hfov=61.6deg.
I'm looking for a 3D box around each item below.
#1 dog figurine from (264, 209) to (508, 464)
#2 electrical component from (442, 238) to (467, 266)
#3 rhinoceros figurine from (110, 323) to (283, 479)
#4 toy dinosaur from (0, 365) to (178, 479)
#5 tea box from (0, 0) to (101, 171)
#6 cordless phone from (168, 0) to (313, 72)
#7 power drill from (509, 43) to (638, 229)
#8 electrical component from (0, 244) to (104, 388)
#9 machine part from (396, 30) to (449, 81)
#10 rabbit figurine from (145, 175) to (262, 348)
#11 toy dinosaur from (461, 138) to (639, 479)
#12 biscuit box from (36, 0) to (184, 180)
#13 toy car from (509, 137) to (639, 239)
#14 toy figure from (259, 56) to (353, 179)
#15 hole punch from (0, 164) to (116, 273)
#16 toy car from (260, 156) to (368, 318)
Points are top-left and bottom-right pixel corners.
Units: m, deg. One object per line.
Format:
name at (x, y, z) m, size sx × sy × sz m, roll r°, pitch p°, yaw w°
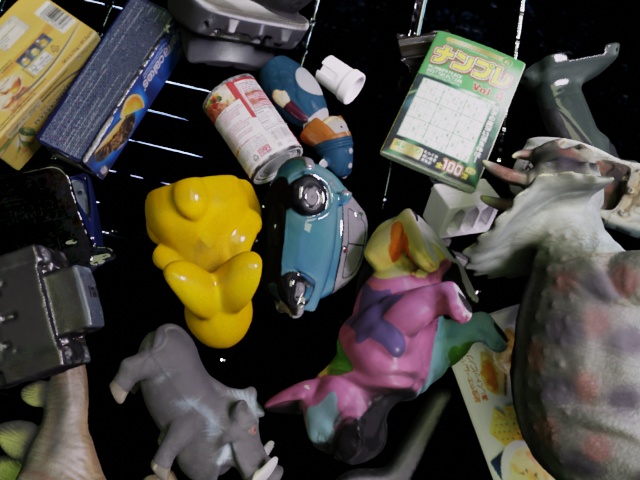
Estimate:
dog figurine at (0.046, 0.097, 0.516) m, size 0.219 × 0.108 × 0.192 m, roll -37°, pitch 46°, yaw 16°
electrical component at (0.113, 0.019, 0.594) m, size 0.094 × 0.021 × 0.063 m, roll 28°, pitch 77°, yaw 3°
rhinoceros figurine at (-0.114, 0.170, 0.519) m, size 0.112 × 0.073 × 0.190 m, roll -37°, pitch 88°, yaw -11°
toy dinosaur at (-0.235, 0.261, 0.478) m, size 0.199 × 0.105 × 0.471 m, roll -3°, pitch 66°, yaw 0°
tea box at (-0.325, -0.175, 0.591) m, size 0.098 × 0.068 × 0.169 m, roll 36°, pitch 78°, yaw 6°
cordless phone at (-0.059, -0.254, 0.552) m, size 0.146 × 0.184 × 0.088 m, roll -6°, pitch 83°, yaw -39°
power drill at (0.323, -0.111, 0.614) m, size 0.232 × 0.086 × 0.207 m, roll -9°, pitch 85°, yaw -2°
electrical component at (-0.267, 0.070, 0.484) m, size 0.134 × 0.058 × 0.115 m, roll -20°, pitch 83°, yaw -2°
machine part at (0.136, -0.186, 0.637) m, size 0.084 × 0.039 × 0.139 m, roll -5°, pitch 76°, yaw -10°
rabbit figurine at (-0.101, 0.025, 0.529) m, size 0.122 × 0.162 × 0.173 m, roll -8°, pitch 95°, yaw -17°
toy dinosaur at (0.212, 0.102, 0.412) m, size 0.192 × 0.131 × 0.404 m, roll -2°, pitch 84°, yaw 17°
biscuit box at (-0.225, -0.171, 0.600) m, size 0.063 × 0.059 × 0.202 m, roll 26°, pitch 77°, yaw 4°
toy car at (0.286, -0.044, 0.514) m, size 0.202 × 0.056 × 0.073 m, roll 22°, pitch 81°, yaw 27°
toy figure at (-0.010, -0.137, 0.603) m, size 0.064 × 0.057 × 0.154 m, roll -33°, pitch 78°, yaw -26°
hole punch at (-0.288, -0.012, 0.555) m, size 0.142 × 0.092 × 0.115 m, roll -14°, pitch 98°, yaw -9°
toy car at (-0.001, -0.002, 0.555) m, size 0.103 × 0.109 × 0.161 m, roll 4°, pitch 86°, yaw -21°
